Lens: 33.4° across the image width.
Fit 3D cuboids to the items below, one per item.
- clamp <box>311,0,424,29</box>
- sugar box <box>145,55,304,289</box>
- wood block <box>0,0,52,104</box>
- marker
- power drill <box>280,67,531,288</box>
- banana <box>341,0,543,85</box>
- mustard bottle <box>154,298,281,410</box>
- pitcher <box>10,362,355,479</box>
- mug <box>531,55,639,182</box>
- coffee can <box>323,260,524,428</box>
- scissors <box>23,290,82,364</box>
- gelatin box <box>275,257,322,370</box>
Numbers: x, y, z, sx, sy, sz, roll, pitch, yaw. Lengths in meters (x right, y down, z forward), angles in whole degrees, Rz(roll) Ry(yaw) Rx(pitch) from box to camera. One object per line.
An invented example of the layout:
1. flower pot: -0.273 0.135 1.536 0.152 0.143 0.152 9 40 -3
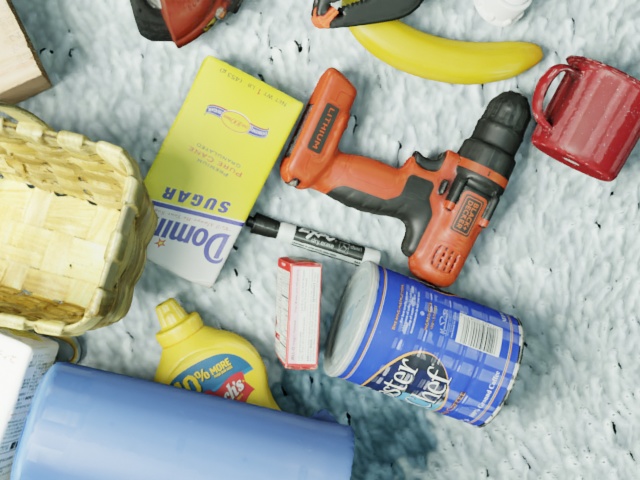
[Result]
1. clamp: 0.080 -0.243 0.881 0.164 0.036 0.210 40 89 -16
2. sugar box: -0.094 -0.056 0.899 0.093 0.048 0.176 26 87 -8
3. wood block: -0.327 -0.122 0.837 0.206 0.091 0.090 -26 96 -6
4. marker: -0.006 0.001 0.929 0.121 0.020 0.020 17 90 -9
5. power drill: 0.074 -0.074 0.918 0.187 0.057 0.184 26 88 -9
6. banana: 0.098 -0.173 0.927 0.197 0.037 0.069 22 90 -9
7. mustard bottle: -0.085 0.135 0.904 0.096 0.058 0.191 -29 97 -1
8. pitcher: -0.104 0.183 0.805 0.242 0.149 0.145 16 95 -5
9. mug: 0.228 -0.107 0.920 0.117 0.093 0.081 26 94 -34
10. coffee can: 0.086 0.089 0.905 0.140 0.103 0.103 21 90 -10
11. scissors: -0.276 0.033 0.891 0.201 0.016 0.096 37 86 -9
12. gelatin box: -0.018 0.061 0.903 0.030 0.073 0.089 2 92 -10
